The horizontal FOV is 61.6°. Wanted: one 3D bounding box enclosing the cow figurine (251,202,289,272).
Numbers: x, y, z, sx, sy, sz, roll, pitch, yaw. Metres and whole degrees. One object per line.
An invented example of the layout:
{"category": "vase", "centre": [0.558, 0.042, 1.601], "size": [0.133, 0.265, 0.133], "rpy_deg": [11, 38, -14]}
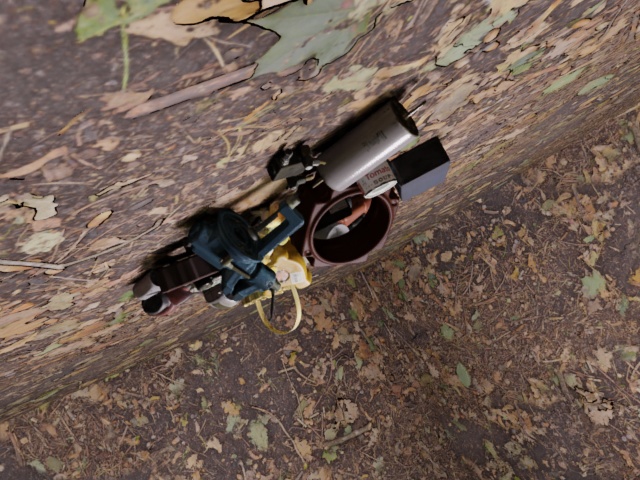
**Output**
{"category": "cow figurine", "centre": [-0.121, -0.011, 1.122], "size": [0.068, 0.098, 0.167], "rpy_deg": [1, 115, -50]}

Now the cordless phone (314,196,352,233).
{"category": "cordless phone", "centre": [-0.006, -0.070, 1.235], "size": [0.147, 0.088, 0.184], "rpy_deg": [-26, -178, -8]}

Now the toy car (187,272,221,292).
{"category": "toy car", "centre": [-0.231, 0.057, 1.272], "size": [0.202, 0.073, 0.056], "rpy_deg": [-24, 170, -15]}

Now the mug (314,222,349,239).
{"category": "mug", "centre": [-0.003, -0.004, 1.265], "size": [0.109, 0.080, 0.107], "rpy_deg": [-30, -148, -34]}

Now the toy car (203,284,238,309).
{"category": "toy car", "centre": [-0.261, 0.132, 1.443], "size": [0.162, 0.103, 0.109], "rpy_deg": [-27, 140, 31]}

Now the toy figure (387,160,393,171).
{"category": "toy figure", "centre": [0.078, -0.131, 1.129], "size": [0.154, 0.064, 0.058], "rpy_deg": [-19, -154, -17]}

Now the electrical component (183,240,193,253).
{"category": "electrical component", "centre": [-0.243, 0.003, 1.098], "size": [0.063, 0.021, 0.094], "rpy_deg": [-28, 170, 6]}

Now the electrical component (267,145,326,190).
{"category": "electrical component", "centre": [-0.041, -0.120, 0.890], "size": [0.078, 0.045, 0.102], "rpy_deg": [-22, 170, -33]}

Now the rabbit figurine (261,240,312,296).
{"category": "rabbit figurine", "centre": [-0.103, 0.019, 1.236], "size": [0.122, 0.173, 0.162], "rpy_deg": [-17, 130, 5]}

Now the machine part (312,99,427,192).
{"category": "machine part", "centre": [0.077, -0.156, 0.902], "size": [0.243, 0.079, 0.079], "rpy_deg": [-33, 169, 30]}

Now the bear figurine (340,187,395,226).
{"category": "bear figurine", "centre": [0.098, -0.067, 1.359], "size": [0.196, 0.131, 0.120], "rpy_deg": [-20, -159, -15]}

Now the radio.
{"category": "radio", "centre": [0.247, -0.170, 1.345], "size": [0.131, 0.073, 0.229], "rpy_deg": [-26, 169, 6]}

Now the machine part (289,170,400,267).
{"category": "machine part", "centre": [0.048, -0.045, 1.086], "size": [0.201, 0.087, 0.201], "rpy_deg": [-5, 131, -26]}

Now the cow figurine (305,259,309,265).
{"category": "cow figurine", "centre": [-0.066, 0.044, 1.616], "size": [0.195, 0.085, 0.127], "rpy_deg": [-8, 173, -44]}

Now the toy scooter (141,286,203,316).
{"category": "toy scooter", "centre": [-0.353, 0.130, 1.357], "size": [0.184, 0.075, 0.135], "rpy_deg": [-32, 171, 7]}

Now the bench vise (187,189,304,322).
{"category": "bench vise", "centre": [-0.115, 0.010, 1.004], "size": [0.240, 0.223, 0.129], "rpy_deg": [-39, -158, 18]}

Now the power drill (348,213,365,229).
{"category": "power drill", "centre": [0.116, -0.052, 1.508], "size": [0.232, 0.086, 0.207], "rpy_deg": [-47, 167, 3]}

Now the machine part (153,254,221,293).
{"category": "machine part", "centre": [-0.262, 0.057, 1.135], "size": [0.179, 0.056, 0.179], "rpy_deg": [-21, -178, 1]}
